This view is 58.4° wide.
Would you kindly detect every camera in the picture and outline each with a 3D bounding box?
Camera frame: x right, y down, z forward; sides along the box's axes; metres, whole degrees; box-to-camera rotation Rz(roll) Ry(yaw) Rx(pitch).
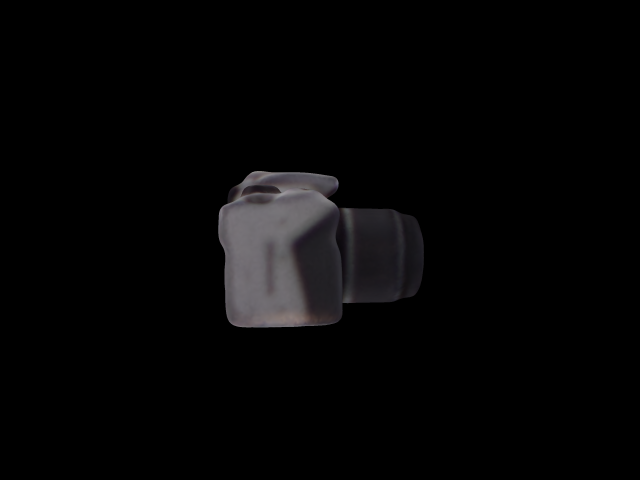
[{"bbox_3d":[0.004,0.001,0.400,0.137,0.101,0.143,0,0,-4],"label":"camera"}]
